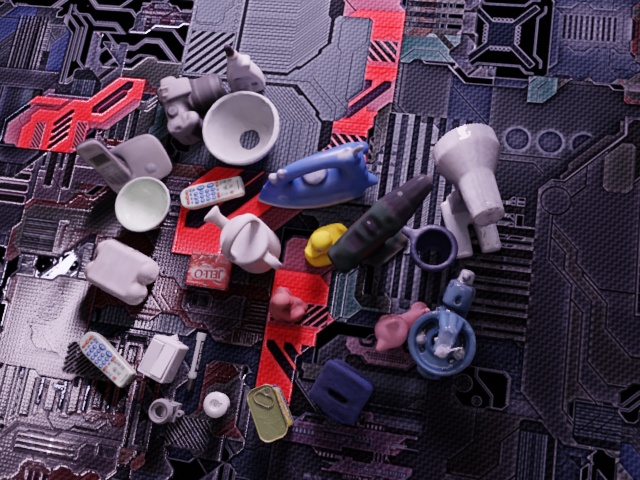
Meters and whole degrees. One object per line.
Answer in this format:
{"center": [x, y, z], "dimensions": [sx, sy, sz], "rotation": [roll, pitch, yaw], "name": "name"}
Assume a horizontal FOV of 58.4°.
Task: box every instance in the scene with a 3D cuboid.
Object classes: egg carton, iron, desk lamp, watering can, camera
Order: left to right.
{"center": [-0.417, 0.066, 1.211], "dimensions": [0.150, 0.069, 0.107], "rotation": [25, 82, 12], "name": "egg carton"}
{"center": [-0.275, -0.304, 1.254], "dimensions": [0.136, 0.101, 0.143], "rotation": [-18, 76, 4], "name": "camera"}
{"center": [-0.152, 0.000, 1.125], "dimensions": [0.172, 0.194, 0.101], "rotation": [14, 80, 11], "name": "watering can"}
{"center": [-0.018, -0.134, 1.162], "dimensions": [0.258, 0.141, 0.118], "rotation": [-16, 76, 4], "name": "iron"}
{"center": [0.288, -0.087, 1.074], "dimensions": [0.118, 0.214, 0.203], "rotation": [-13, 76, 5], "name": "desk lamp"}

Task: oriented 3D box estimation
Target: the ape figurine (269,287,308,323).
{"center": [-0.070, 0.128, 1.139], "dimensions": [0.076, 0.092, 0.078], "rotation": [-20, 76, 3], "name": "ape figurine"}

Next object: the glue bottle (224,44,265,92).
{"center": [-0.171, -0.366, 1.216], "dimensions": [0.078, 0.173, 0.037], "rotation": [-9, 77, 6], "name": "glue bottle"}

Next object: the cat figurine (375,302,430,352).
{"center": [0.155, 0.163, 1.088], "dimensions": [0.128, 0.118, 0.067], "rotation": [-27, 76, 1], "name": "cat figurine"}

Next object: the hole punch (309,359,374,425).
{"center": [0.042, 0.291, 1.090], "dimensions": [0.108, 0.091, 0.101], "rotation": [30, 84, 13], "name": "hole punch"}

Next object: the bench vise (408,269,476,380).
{"center": [0.221, 0.148, 1.029], "dimensions": [0.121, 0.220, 0.207], "rotation": [3, 78, 9], "name": "bench vise"}

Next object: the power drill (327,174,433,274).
{"center": [0.118, -0.020, 1.085], "dimensions": [0.229, 0.208, 0.075], "rotation": [-41, 76, -2], "name": "power drill"}

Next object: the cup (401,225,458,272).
{"center": [0.209, 0.017, 1.123], "dimensions": [0.117, 0.095, 0.092], "rotation": [33, 84, 13], "name": "cup"}

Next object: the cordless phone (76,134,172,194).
{"center": [-0.409, -0.176, 1.202], "dimensions": [0.147, 0.185, 0.094], "rotation": [-29, 76, 1], "name": "cordless phone"}

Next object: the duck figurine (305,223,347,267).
{"center": [0.011, 0.004, 1.158], "dimensions": [0.104, 0.086, 0.077], "rotation": [-41, 76, -2], "name": "duck figurine"}

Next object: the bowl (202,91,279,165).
{"center": [-0.163, -0.230, 1.237], "dimensions": [0.167, 0.075, 0.167], "rotation": [-2, 78, 7], "name": "bowl"}
